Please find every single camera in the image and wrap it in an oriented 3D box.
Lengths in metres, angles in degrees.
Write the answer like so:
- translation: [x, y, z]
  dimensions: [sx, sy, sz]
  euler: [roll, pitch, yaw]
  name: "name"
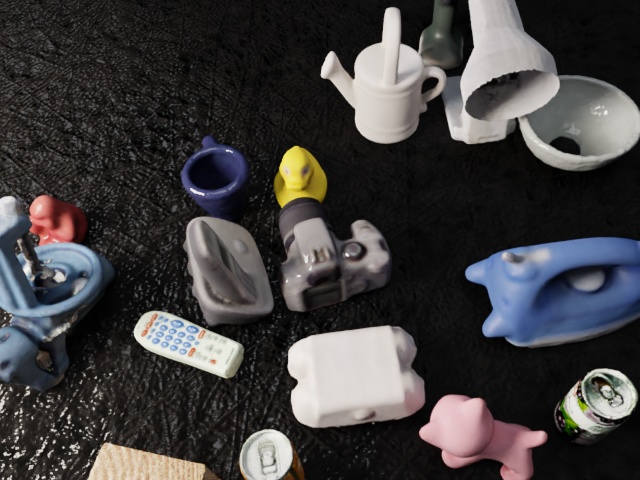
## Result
- translation: [0.007, 0.003, 0.735]
  dimensions: [0.143, 0.101, 0.136]
  euler: [-16, 57, -6]
  name: "camera"

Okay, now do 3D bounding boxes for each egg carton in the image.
- translation: [0.040, 0.156, 0.653]
  dimensions: [0.150, 0.069, 0.107]
  euler: [-8, 57, -1]
  name: "egg carton"

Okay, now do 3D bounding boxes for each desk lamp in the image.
- translation: [0.238, -0.232, 0.804]
  dimensions: [0.118, 0.214, 0.203]
  euler: [-6, 57, 0]
  name: "desk lamp"

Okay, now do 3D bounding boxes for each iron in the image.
- translation: [0.312, 0.038, 0.668]
  dimensions: [0.258, 0.141, 0.118]
  euler: [-9, 57, -2]
  name: "iron"

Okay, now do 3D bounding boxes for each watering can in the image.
- translation: [0.092, -0.240, 0.830]
  dimensions: [0.173, 0.194, 0.100]
  euler: [-16, 57, -6]
  name: "watering can"

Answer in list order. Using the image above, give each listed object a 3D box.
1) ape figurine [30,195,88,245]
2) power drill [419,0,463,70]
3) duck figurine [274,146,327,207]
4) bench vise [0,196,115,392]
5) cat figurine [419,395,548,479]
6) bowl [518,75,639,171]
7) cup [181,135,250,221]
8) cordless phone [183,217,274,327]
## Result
- translation: [-0.365, -0.027, 0.786]
  dimensions: [0.077, 0.092, 0.076]
  euler: [37, 67, 24]
  name: "ape figurine"
- translation: [0.202, -0.381, 0.906]
  dimensions: [0.075, 0.208, 0.229]
  euler: [5, 58, 8]
  name: "power drill"
- translation: [-0.030, -0.096, 0.811]
  dimensions: [0.077, 0.086, 0.104]
  euler: [0, 57, 4]
  name: "duck figurine"
- translation: [-0.324, 0.067, 0.646]
  dimensions: [0.121, 0.220, 0.207]
  euler: [1, 57, 5]
  name: "bench vise"
- translation: [0.167, 0.197, 0.589]
  dimensions: [0.127, 0.118, 0.067]
  euler: [9, 58, 10]
  name: "cat figurine"
- translation: [0.366, -0.157, 0.829]
  dimensions: [0.167, 0.075, 0.167]
  euler: [-2, 57, 3]
  name: "bowl"
- translation: [-0.140, -0.080, 0.802]
  dimensions: [0.092, 0.095, 0.117]
  euler: [-16, 57, -6]
  name: "cup"
- translation: [-0.121, 0.012, 0.688]
  dimensions: [0.094, 0.185, 0.147]
  euler: [-19, 58, -8]
  name: "cordless phone"
